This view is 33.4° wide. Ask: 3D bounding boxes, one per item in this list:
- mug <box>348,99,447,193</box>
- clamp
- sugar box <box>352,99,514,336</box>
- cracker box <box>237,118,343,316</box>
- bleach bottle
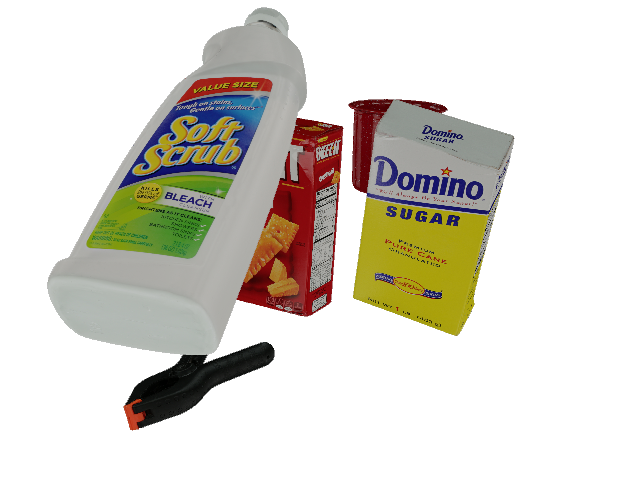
[{"bbox_3d":[0.084,-0.087,1.014,0.117,0.081,0.093,3,15,3],"label":"mug"},{"bbox_3d":[-0.130,0.146,1.121,0.120,0.039,0.171,-10,19,36],"label":"clamp"},{"bbox_3d":[0.079,-0.013,0.793,0.093,0.176,0.048,19,49,14],"label":"sugar box"},{"bbox_3d":[-0.067,-0.034,1.217,0.164,0.214,0.072,13,22,26],"label":"cracker box"},{"bbox_3d":[-0.073,-0.052,0.662,0.103,0.250,0.068,8,-36,12],"label":"bleach bottle"}]
